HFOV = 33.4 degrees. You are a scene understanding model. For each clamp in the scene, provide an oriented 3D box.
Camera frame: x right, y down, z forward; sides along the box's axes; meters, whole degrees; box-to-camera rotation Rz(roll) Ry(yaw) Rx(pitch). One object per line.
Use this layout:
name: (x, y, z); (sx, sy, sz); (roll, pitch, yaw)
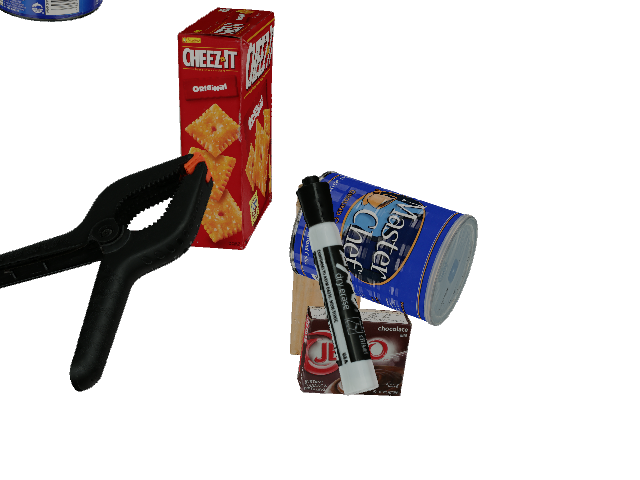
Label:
clamp: (-0.171, 0.004, 0.831); (0.165, 0.209, 0.036); (25, -28, 29)

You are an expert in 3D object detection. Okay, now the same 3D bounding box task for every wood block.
wood block: (0.009, 0.039, 1.388); (0.090, 0.206, 0.091); (3, 23, 0)

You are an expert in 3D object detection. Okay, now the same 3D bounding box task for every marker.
marker: (0.008, 0.023, 0.578); (0.020, 0.121, 0.020); (-13, -13, -3)

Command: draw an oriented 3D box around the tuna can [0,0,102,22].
tuna can: (-0.206, -0.197, 0.801); (0.086, 0.034, 0.086); (6, 36, -4)

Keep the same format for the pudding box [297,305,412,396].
pudding box: (0.036, 0.119, 1.151); (0.113, 0.090, 0.039); (3, 24, -10)

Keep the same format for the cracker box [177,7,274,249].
cracker box: (-0.091, -0.118, 1.093); (0.072, 0.214, 0.164); (5, 21, 6)

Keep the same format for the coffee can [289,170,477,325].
coffee can: (0.058, 0.006, 0.964); (0.140, 0.103, 0.102); (20, 7, 22)
